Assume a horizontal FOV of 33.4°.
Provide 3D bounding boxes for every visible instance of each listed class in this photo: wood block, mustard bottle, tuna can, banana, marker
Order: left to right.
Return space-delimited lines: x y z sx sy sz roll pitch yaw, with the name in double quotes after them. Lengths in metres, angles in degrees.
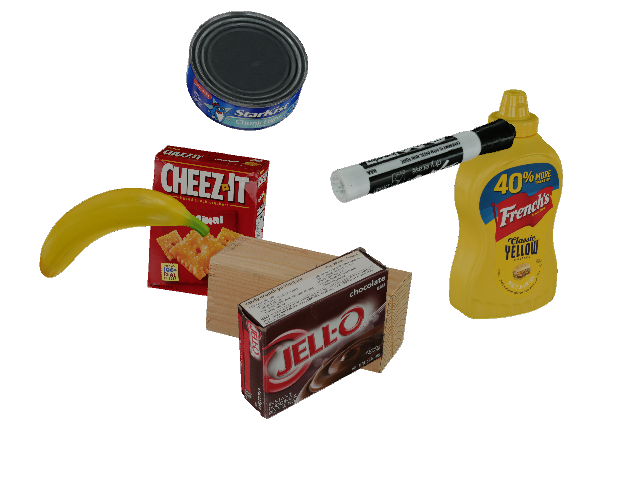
-0.202 -0.011 1.011 0.198 0.069 0.037 -13 18 27 "banana"
-0.054 -0.122 0.772 0.086 0.086 0.034 0 -29 -13 "tuna can"
-0.014 0.068 1.182 0.206 0.091 0.090 13 22 17 "wood block"
0.062 -0.048 0.617 0.121 0.020 0.020 -19 8 -23 "marker"
0.159 -0.032 0.904 0.096 0.192 0.058 -9 23 -21 "mustard bottle"

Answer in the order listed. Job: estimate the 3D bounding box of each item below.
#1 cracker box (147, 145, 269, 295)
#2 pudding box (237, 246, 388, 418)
-0.172 -0.024 1.619 0.164 0.214 0.072 9 19 7 "cracker box"
-0.005 0.066 0.774 0.113 0.090 0.039 -26 47 -29 "pudding box"
